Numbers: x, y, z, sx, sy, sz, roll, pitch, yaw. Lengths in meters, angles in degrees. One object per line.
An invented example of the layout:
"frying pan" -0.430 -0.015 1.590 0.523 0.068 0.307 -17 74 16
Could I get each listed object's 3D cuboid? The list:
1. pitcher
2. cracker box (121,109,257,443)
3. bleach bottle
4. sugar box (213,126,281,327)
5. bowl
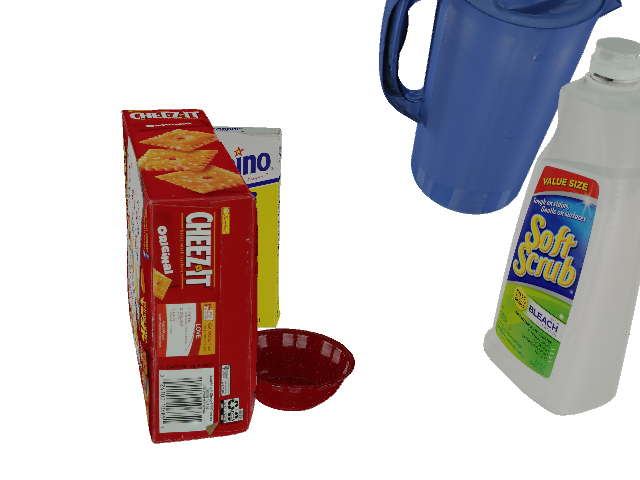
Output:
"pitcher" 0.139 -0.138 0.926 0.149 0.243 0.144 37 55 21
"cracker box" -0.094 0.013 0.736 0.072 0.164 0.214 -3 21 -13
"bleach bottle" 0.168 -0.011 0.698 0.068 0.251 0.103 -13 34 -23
"sugar box" -0.082 -0.012 0.952 0.093 0.176 0.048 1 14 0
"bowl" -0.038 0.170 1.355 0.162 0.055 0.162 4 21 -2
